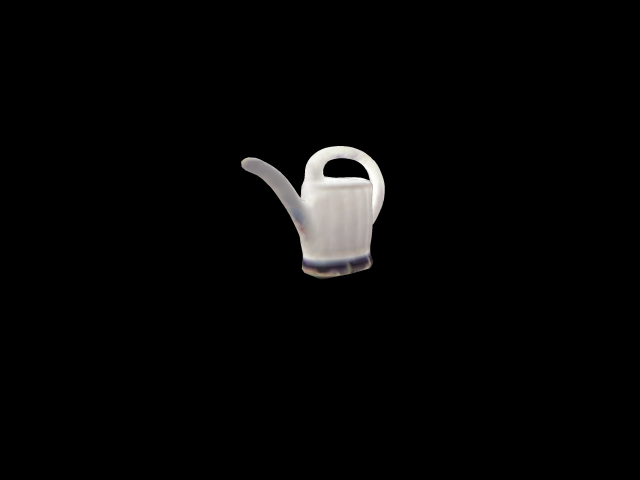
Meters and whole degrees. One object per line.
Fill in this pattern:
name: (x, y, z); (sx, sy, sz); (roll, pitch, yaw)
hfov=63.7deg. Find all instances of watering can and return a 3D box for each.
watering can: (0.003, -0.043, 0.850); (0.104, 0.223, 0.349); (6, 10, 40)
